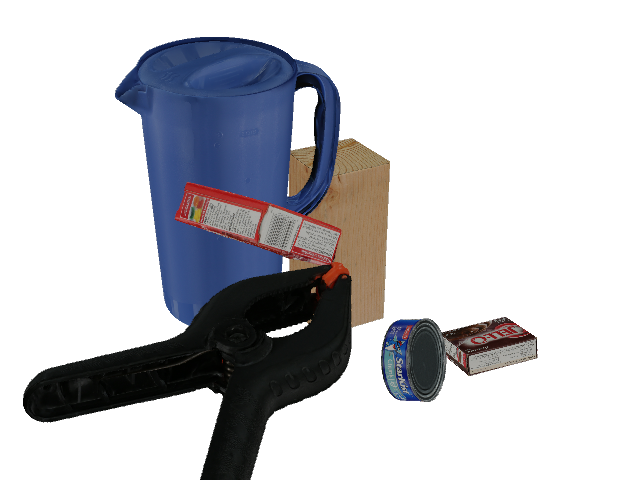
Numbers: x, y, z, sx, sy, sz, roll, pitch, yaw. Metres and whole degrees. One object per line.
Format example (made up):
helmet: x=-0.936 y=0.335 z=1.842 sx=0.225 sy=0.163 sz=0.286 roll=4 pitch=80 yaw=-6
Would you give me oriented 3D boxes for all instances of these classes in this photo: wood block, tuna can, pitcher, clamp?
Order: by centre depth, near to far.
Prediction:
clamp: x=-0.035 y=0.065 z=0.494 sx=0.171 sy=0.039 sz=0.120 roll=-29 pitch=51 yaw=-32
pitcher: x=-0.077 y=-0.047 z=0.933 sx=0.149 sy=0.243 sz=0.144 roll=16 pitch=34 yaw=23
tuna can: x=0.096 y=0.123 z=1.102 sx=0.034 sy=0.086 sz=0.086 roll=-3 pitch=-2 yaw=32
wood block: x=0.020 y=-0.004 z=1.271 sx=0.090 sy=0.206 sz=0.090 roll=-14 pitch=30 yaw=-26

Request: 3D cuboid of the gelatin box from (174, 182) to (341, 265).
gelatin box: x=-0.040 y=-0.010 z=0.709 sx=0.073 sy=0.030 sz=0.089 roll=16 pitch=-1 yaw=35

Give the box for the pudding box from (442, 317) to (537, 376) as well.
pudding box: x=0.240 y=0.150 z=1.526 sx=0.113 sy=0.039 sz=0.090 roll=-14 pitch=18 yaw=-16
